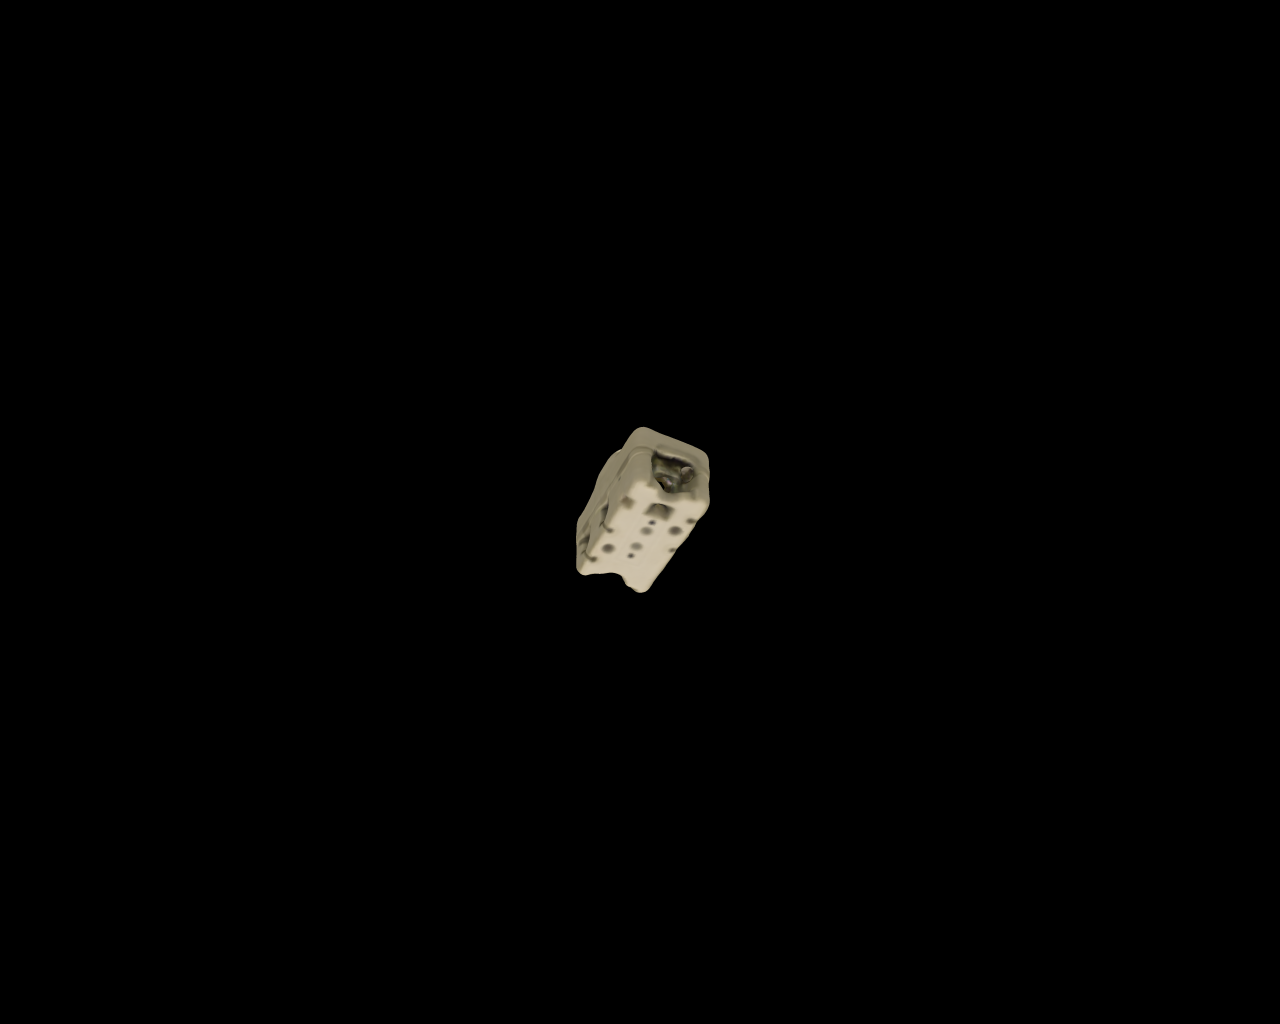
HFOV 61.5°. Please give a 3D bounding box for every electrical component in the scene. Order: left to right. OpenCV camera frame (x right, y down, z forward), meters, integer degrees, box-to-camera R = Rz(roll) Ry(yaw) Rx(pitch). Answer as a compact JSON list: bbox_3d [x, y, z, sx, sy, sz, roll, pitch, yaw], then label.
[{"bbox_3d":[0.001,-0.003,0.650,0.050,0.056,0.089,20,-50,-17],"label":"electrical component"}]
